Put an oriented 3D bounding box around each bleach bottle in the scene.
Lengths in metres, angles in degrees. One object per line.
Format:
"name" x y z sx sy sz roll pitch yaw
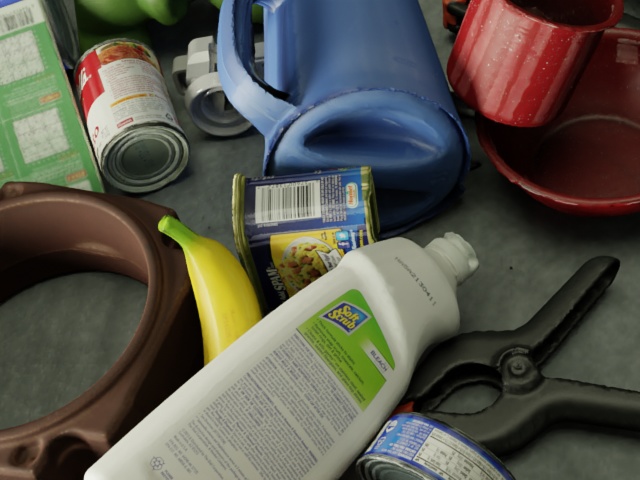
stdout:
"bleach bottle" -0.001 0.085 0.588 0.250 0.068 0.102 -38 92 -22

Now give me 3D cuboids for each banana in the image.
"banana" -0.063 0.085 0.621 0.069 0.037 0.198 1 83 -27

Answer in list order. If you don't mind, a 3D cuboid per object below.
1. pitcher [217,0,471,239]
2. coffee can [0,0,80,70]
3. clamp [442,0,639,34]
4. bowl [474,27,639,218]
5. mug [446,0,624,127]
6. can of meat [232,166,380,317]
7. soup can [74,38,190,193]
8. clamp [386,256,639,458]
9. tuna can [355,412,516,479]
"pitcher" 0.011 -0.132 0.745 0.145 0.149 0.243 -11 48 4
"coffee can" -0.279 -0.167 0.863 0.140 0.103 0.103 -18 51 -1
"clamp" 0.200 -0.182 0.806 0.210 0.036 0.164 4 52 11
"bowl" 0.185 -0.068 0.707 0.162 0.055 0.162 -7 51 8
"mug" 0.127 -0.133 0.670 0.093 0.082 0.117 5 45 -13
"can of meat" -0.004 0.001 0.669 0.084 0.102 0.057 -5 53 6
"soup can" -0.140 -0.093 0.795 0.068 0.068 0.102 -21 51 -4
"clamp" 0.120 0.072 0.624 0.171 0.039 0.120 -11 47 5
"tuna can" 0.063 0.130 0.561 0.086 0.086 0.033 24 59 28
